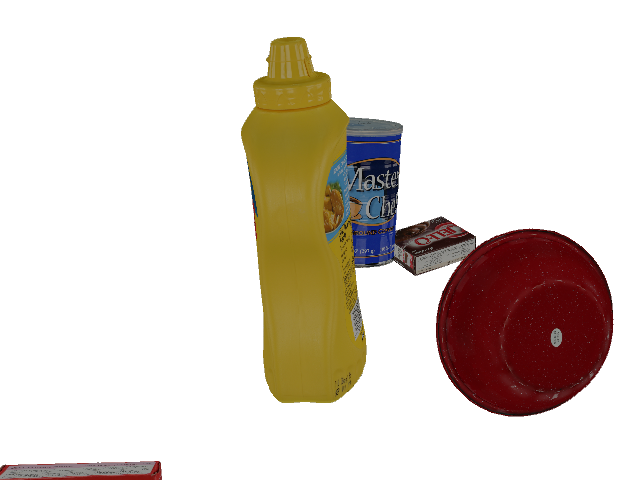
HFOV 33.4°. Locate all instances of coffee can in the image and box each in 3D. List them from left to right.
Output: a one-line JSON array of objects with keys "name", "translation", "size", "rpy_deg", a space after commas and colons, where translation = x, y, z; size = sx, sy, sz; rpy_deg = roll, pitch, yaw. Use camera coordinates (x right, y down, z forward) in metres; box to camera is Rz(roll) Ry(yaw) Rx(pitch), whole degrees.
[{"name": "coffee can", "translation": [0.030, -0.052, 1.102], "size": [0.103, 0.140, 0.103], "rpy_deg": [2, 13, -1]}]

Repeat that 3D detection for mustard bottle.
[{"name": "mustard bottle", "translation": [-0.009, -0.014, 0.584], "size": [0.058, 0.192, 0.096], "rpy_deg": [-1, 20, 10]}]

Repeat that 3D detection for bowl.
[{"name": "bowl", "translation": [0.179, 0.073, 0.873], "size": [0.162, 0.162, 0.055], "rpy_deg": [0, 8, -14]}]

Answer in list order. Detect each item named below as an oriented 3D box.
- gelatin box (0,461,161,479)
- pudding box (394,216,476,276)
[{"name": "gelatin box", "translation": [-0.128, 0.157, 0.567], "size": [0.089, 0.073, 0.030], "rpy_deg": [-1, 4, -1]}, {"name": "pudding box", "translation": [0.164, 0.007, 1.605], "size": [0.113, 0.039, 0.090], "rpy_deg": [-19, 29, -22]}]
